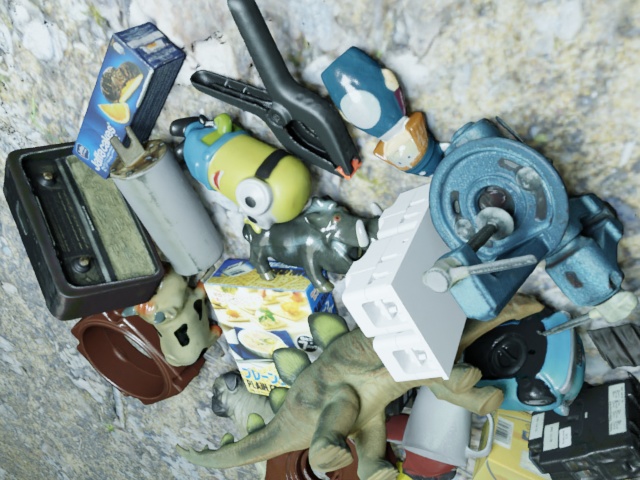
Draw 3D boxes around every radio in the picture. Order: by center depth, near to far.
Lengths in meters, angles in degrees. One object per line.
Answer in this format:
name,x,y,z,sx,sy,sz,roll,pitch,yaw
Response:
radio,-0.307,-0.017,0.689,0.230,0.131,0.073,59,138,19

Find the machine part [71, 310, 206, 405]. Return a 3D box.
machine part,-0.318,0.186,0.933,0.201,0.087,0.201,-28,109,39

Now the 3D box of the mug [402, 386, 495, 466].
mug,0.165,0.223,0.681,0.110,0.107,0.080,-4,149,38

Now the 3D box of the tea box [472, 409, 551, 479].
tea box,0.290,0.290,0.679,0.170,0.098,0.068,23,131,14

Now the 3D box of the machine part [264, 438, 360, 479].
machine part,0.001,0.320,0.762,0.180,0.056,0.179,-2,83,22

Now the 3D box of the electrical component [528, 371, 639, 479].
electrical component,0.303,0.220,0.608,0.058,0.115,0.134,50,131,-7

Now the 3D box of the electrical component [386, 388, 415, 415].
electrical component,0.093,0.196,0.705,0.048,0.075,0.119,3,98,27

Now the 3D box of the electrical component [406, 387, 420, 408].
electrical component,0.114,0.212,0.765,0.094,0.021,0.063,5,126,24

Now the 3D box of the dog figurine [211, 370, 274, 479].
dog figurine,-0.091,0.309,0.919,0.191,0.121,0.172,53,176,28

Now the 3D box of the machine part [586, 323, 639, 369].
machine part,0.304,0.100,0.522,0.084,0.139,0.039,-10,77,37

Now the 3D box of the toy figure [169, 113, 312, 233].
toy figure,-0.090,-0.085,0.604,0.180,0.089,0.082,38,171,27

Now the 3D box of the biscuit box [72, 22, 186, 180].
biscuit box,-0.235,-0.159,0.647,0.059,0.063,0.202,41,132,-3

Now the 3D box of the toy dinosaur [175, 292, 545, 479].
toy dinosaur,0.029,0.171,0.606,0.471,0.199,0.105,-30,123,5

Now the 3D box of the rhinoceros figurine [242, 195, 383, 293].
rhinoceros figurine,-0.001,-0.002,0.640,0.191,0.073,0.112,2,114,29

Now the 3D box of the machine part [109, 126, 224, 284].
machine part,-0.189,-0.038,0.682,0.079,0.079,0.242,1,136,27

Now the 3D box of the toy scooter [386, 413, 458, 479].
toy scooter,0.125,0.312,0.785,0.184,0.075,0.135,2,107,29

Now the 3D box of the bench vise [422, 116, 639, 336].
bench vise,0.165,0.005,0.451,0.129,0.240,0.223,-30,91,44

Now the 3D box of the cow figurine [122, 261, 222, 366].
cow figurine,-0.217,0.111,0.796,0.086,0.127,0.194,11,130,17

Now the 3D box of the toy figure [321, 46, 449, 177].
toy figure,0.065,-0.115,0.526,0.154,0.058,0.064,47,162,-13

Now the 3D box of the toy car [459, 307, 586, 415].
toy car,0.233,0.149,0.604,0.103,0.109,0.162,33,143,-21
